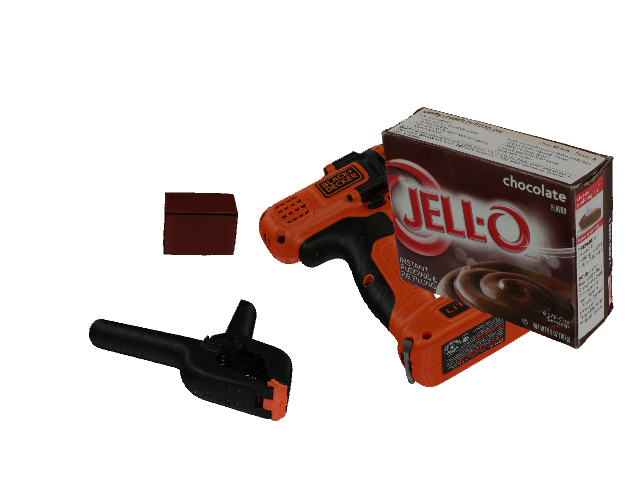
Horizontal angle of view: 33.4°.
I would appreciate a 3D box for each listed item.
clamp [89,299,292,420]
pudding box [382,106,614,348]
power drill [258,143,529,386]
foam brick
[{"bbox_3d":[-0.080,0.097,0.921,0.164,0.036,0.210,-10,22,-39],"label":"clamp"},{"bbox_3d":[0.086,-0.009,0.520,0.114,0.090,0.039,19,43,38],"label":"pudding box"},{"bbox_3d":[0.073,0.001,0.757,0.184,0.057,0.188,-30,50,-13],"label":"power drill"},{"bbox_3d":[-0.131,-0.018,1.153,0.078,0.051,0.053,1,27,-8],"label":"foam brick"}]
